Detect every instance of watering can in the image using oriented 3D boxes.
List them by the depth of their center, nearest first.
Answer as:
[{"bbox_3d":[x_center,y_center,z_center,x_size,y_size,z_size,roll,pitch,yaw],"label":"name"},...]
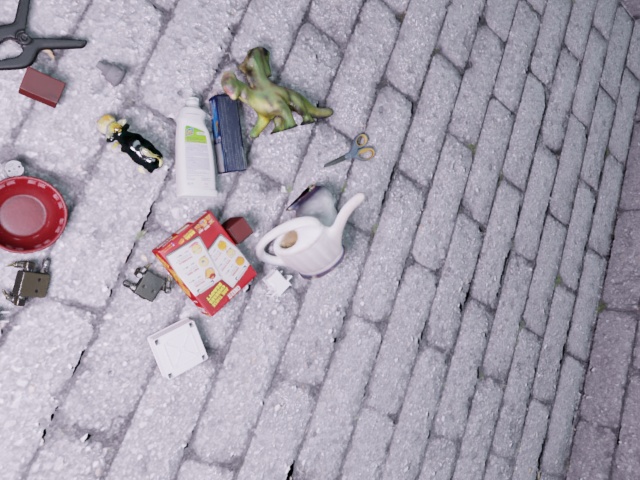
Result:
[{"bbox_3d":[0.001,-0.001,1.376,0.220,0.345,0.106,45,27,-48],"label":"watering can"}]

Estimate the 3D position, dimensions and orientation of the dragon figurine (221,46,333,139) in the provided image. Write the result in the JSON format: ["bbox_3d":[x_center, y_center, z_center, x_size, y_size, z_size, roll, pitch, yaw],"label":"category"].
[{"bbox_3d":[-0.118,-0.411,1.397,0.416,0.121,0.241,-33,106,-51],"label":"dragon figurine"}]

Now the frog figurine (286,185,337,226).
[{"bbox_3d":[0.004,-0.074,1.467,0.158,0.121,0.140,46,46,-11],"label":"frog figurine"}]
